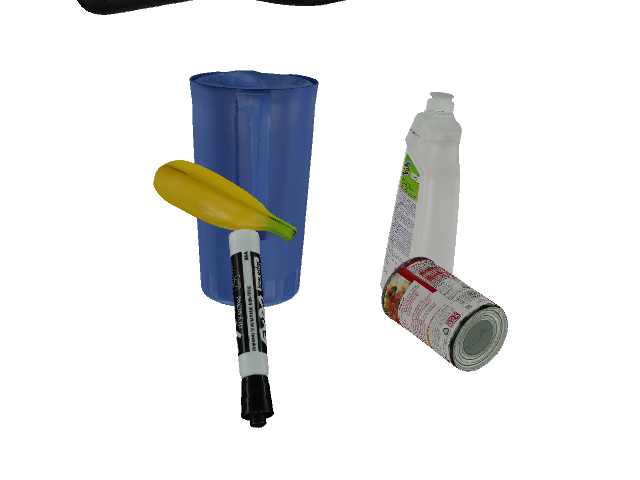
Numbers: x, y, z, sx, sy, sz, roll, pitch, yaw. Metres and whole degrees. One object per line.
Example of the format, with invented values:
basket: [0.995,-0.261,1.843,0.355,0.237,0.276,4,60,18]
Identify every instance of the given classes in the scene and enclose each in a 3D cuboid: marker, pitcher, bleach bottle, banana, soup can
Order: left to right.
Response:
banana: [-0.096,-0.035,0.848,0.069,0.037,0.198,42,-9,-34]
pitcher: [-0.073,-0.054,1.124,0.145,0.243,0.148,16,21,40]
marker: [-0.041,0.051,0.633,0.020,0.121,0.020,-5,-25,-3]
bleach bottle: [0.126,-0.045,1.241,0.068,0.251,0.103,-1,22,-22]
soup can: [0.113,0.066,0.974,0.068,0.068,0.102,0,24,-38]

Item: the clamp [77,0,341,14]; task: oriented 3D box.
clamp: [-0.046,-0.148,0.576,0.171,0.039,0.120,6,41,12]
